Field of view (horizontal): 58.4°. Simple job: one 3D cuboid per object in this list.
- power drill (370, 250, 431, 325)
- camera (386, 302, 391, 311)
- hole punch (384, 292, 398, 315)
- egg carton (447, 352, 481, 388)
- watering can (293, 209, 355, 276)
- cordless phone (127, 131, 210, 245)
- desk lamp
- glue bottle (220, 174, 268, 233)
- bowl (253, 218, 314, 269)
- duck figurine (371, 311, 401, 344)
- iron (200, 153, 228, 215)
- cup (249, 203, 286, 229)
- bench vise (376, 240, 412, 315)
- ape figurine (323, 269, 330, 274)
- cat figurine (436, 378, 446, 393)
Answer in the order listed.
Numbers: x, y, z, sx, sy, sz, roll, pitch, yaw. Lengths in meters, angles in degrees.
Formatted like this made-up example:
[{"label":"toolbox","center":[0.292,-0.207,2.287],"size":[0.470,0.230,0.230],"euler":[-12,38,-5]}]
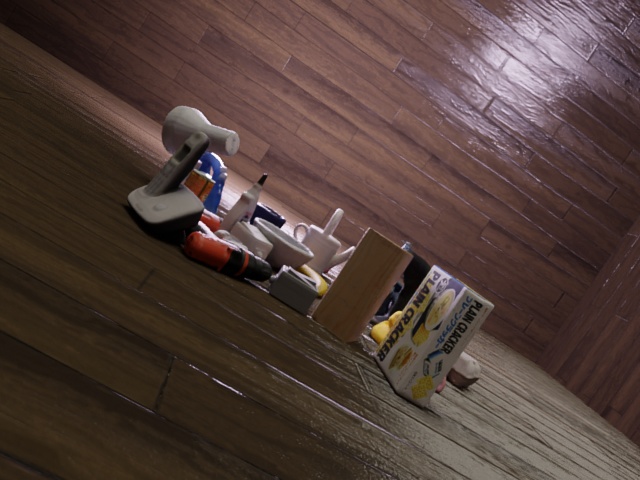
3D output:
[{"label":"power drill","center":[0.213,0.138,1.447],"size":[0.075,0.208,0.230],"euler":[37,6,35]},{"label":"camera","center":[0.232,0.187,1.719],"size":[0.143,0.101,0.137],"euler":[34,5,5]},{"label":"hole punch","center":[0.235,0.210,1.574],"size":[0.109,0.091,0.101],"euler":[31,5,-24]},{"label":"egg carton","center":[0.318,0.296,1.399],"size":[0.150,0.069,0.108],"euler":[37,6,33]},{"label":"watering can","center":[0.014,0.005,1.548],"size":[0.173,0.194,0.100],"euler":[32,5,-16]},{"label":"cordless phone","center":[-0.242,-0.100,0.996],"size":[0.094,0.185,0.147],"euler":[28,7,-46]},{"label":"desk lamp","center":[-0.294,-0.187,1.340],"size":[0.202,0.213,0.118],"euler":[35,5,24]},{"label":"glue bottle","center":[-0.170,-0.078,1.307],"size":[0.037,0.173,0.078],"euler":[34,5,11]},{"label":"bowl","center":[-0.101,0.021,1.356],"size":[0.167,0.074,0.167],"euler":[33,5,-3]},{"label":"duck figurine","center":[0.164,0.197,1.276],"size":[0.078,0.086,0.104],"euler":[32,5,-14]},{"label":"iron","center":[-0.292,-0.157,1.479],"size":[0.119,0.141,0.257],"euler":[29,7,-40]},{"label":"cup","center":[-0.147,-0.037,1.504],"size":[0.091,0.095,0.118],"euler":[34,5,6]},{"label":"bench vise","center":[0.205,0.110,1.599],"size":[0.122,0.219,0.207],"euler":[32,5,-18]},{"label":"ape figurine","center":[0.009,0.051,1.665],"size":[0.077,0.092,0.076],"euler":[35,5,22]},{"label":"cat figurine","center":[0.221,0.228,1.161],"size":[0.128,0.117,0.067],"euler":[32,5,-18]}]
